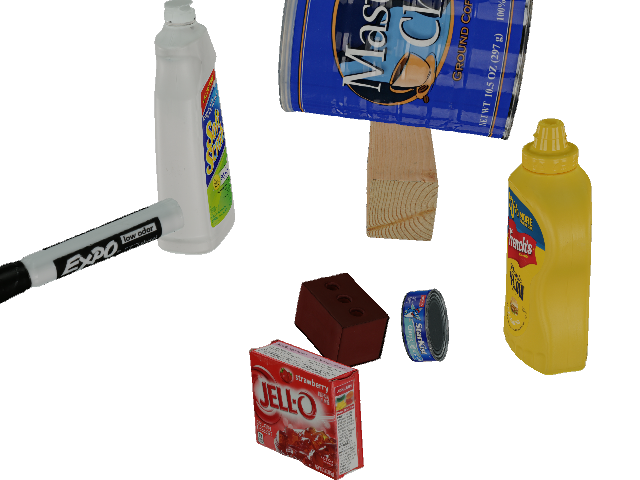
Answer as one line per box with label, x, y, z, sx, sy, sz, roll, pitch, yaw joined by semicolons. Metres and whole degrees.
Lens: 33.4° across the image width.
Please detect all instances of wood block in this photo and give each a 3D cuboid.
wood block;0.112;-0.089;1.506;0.091;0.090;0.206;3;29;0

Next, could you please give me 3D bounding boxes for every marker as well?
marker;-0.127;0.006;0.566;0.120;0.020;0.020;-25;13;-31

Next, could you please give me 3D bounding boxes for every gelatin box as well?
gelatin box;-0.011;0.116;0.741;0.030;0.073;0.089;-17;21;-40

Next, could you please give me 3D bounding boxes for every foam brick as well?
foam brick;0.019;0.074;0.989;0.052;0.051;0.078;-12;37;-29

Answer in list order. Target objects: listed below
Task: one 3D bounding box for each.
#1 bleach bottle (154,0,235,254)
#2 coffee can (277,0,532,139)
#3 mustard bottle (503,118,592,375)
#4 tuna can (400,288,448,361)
bleach bottle;-0.137;-0.118;1.097;0.068;0.251;0.102;5;28;15
coffee can;0.052;-0.121;0.654;0.140;0.103;0.103;8;1;5
mustard bottle;0.174;0.000;0.815;0.058;0.192;0.096;-7;26;-6
tuna can;0.124;0.101;1.261;0.034;0.086;0.086;-6;-2;23
